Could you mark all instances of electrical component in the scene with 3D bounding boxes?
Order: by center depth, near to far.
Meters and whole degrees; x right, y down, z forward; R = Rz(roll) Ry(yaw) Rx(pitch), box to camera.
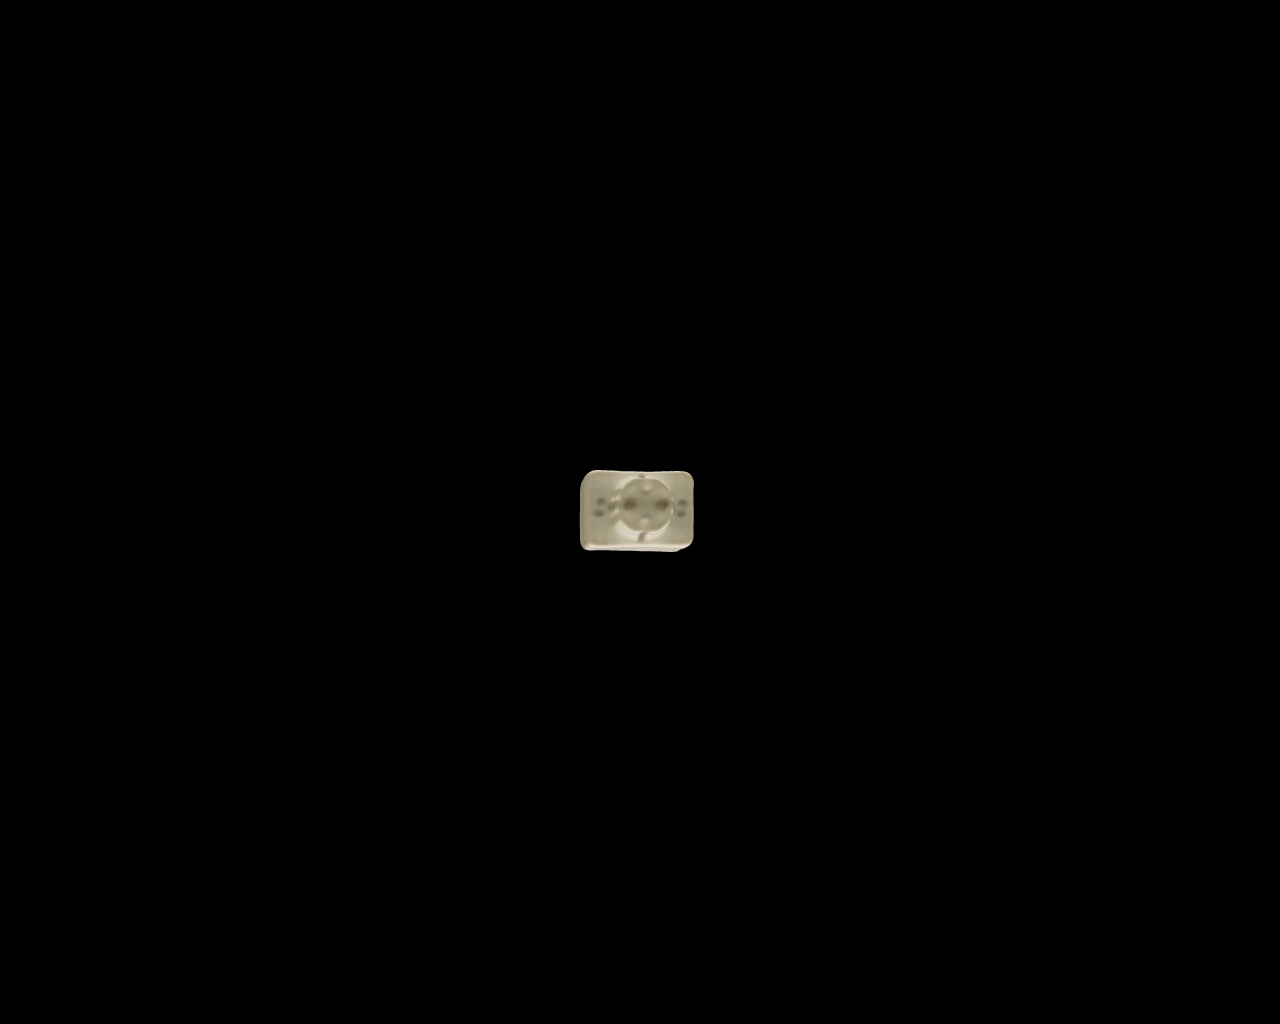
[{"bbox_3d":[0.001,-0.003,0.650,0.066,0.047,0.076,1,-7,-9],"label":"electrical component"}]
